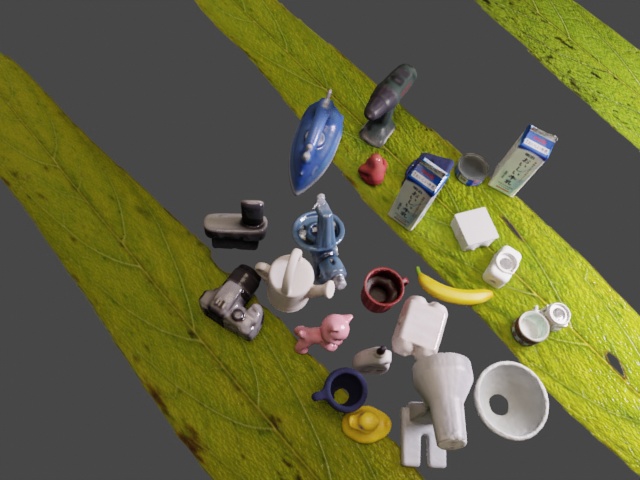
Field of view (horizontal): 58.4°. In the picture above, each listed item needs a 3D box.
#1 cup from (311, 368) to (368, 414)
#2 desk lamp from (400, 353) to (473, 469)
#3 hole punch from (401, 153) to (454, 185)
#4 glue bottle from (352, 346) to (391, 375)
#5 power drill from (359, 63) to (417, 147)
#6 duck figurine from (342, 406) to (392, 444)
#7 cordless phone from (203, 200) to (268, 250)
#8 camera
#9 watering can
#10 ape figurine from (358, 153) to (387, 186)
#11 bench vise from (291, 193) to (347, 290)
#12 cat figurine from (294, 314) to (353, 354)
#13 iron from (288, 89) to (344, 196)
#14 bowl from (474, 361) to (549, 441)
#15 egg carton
[{"bbox_3d":[0.036,0.327,1.209,0.118,0.095,0.091,-11,68,-12],"label":"cup"},{"bbox_3d":[0.239,0.349,1.161,0.118,0.213,0.203,5,65,-5],"label":"desk lamp"},{"bbox_3d":[0.275,-0.170,1.466,0.101,0.091,0.109,33,66,8],"label":"hole punch"},{"bbox_3d":[0.118,0.250,1.211,0.078,0.173,0.037,6,65,-5],"label":"glue bottle"},{"bbox_3d":[0.164,-0.334,1.460,0.075,0.208,0.230,31,66,7],"label":"power drill"},{"bbox_3d":[0.102,0.383,1.198,0.104,0.086,0.077,4,65,-6],"label":"duck figurine"},{"bbox_3d":[-0.191,-0.053,1.299,0.147,0.185,0.094,-1,66,-8],"label":"cordless phone"},{"bbox_3d":[-0.176,0.128,1.266,0.143,0.101,0.137,31,66,7],"label":"camera"},{"bbox_3d":[-0.055,0.084,1.251,0.173,0.194,0.101,0,66,-7],"label":"watering can"},{"bbox_3d":[0.138,-0.187,1.455,0.078,0.092,0.076,-3,66,-9],"label":"ape figurine"},{"bbox_3d":[0.021,-0.002,1.285,0.122,0.220,0.207,-36,75,-20],"label":"bench vise"},{"bbox_3d":[0.009,0.200,1.249,0.128,0.118,0.067,-5,67,-10],"label":"cat figurine"},{"bbox_3d":[-0.014,-0.249,1.434,0.118,0.141,0.258,18,65,1],"label":"iron"},{"bbox_3d":[0.408,0.356,1.257,0.167,0.075,0.167,3,66,-6],"label":"bowl"},{"bbox_3d":[0.226,0.203,1.304,0.107,0.069,0.150,20,65,2],"label":"egg carton"}]
